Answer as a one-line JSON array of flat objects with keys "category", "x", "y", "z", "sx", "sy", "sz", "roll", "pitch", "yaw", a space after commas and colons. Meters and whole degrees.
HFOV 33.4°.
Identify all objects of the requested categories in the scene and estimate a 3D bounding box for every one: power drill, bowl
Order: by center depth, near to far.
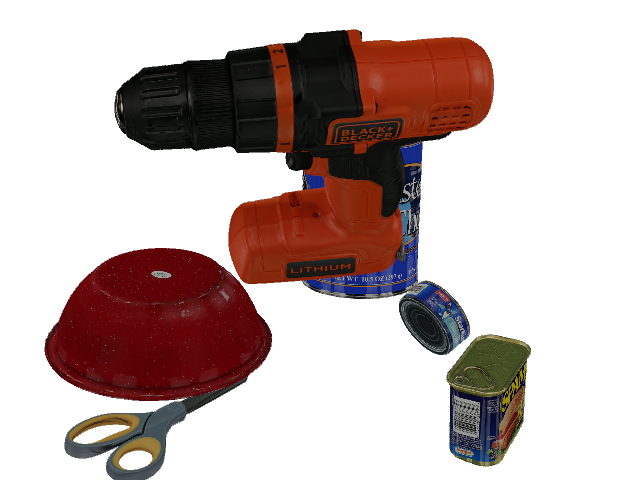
[{"category": "power drill", "x": -0.012, "y": -0.039, "z": 0.577, "sx": 0.184, "sy": 0.057, "sz": 0.188, "roll": -4, "pitch": -25, "yaw": -7}, {"category": "bowl", "x": -0.114, "y": 0.048, "z": 0.756, "sx": 0.162, "sy": 0.055, "sz": 0.162, "roll": 2, "pitch": 24, "yaw": -1}]

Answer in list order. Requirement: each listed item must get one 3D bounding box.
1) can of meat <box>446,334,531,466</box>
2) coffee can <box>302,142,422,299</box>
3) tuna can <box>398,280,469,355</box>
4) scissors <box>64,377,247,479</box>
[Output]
[{"category": "can of meat", "x": 0.158, "y": 0.151, "z": 1.007, "sx": 0.058, "sy": 0.084, "sz": 0.101, "roll": 11, "pitch": 28, "yaw": 26}, {"category": "coffee can", "x": 0.035, "y": -0.033, "z": 0.910, "sx": 0.103, "sy": 0.140, "sz": 0.103, "roll": 1, "pitch": 16, "yaw": 0}, {"category": "tuna can", "x": 0.132, "y": 0.091, "z": 1.248, "sx": 0.033, "sy": 0.086, "sz": 0.086, "roll": -37, "pitch": 17, "yaw": -24}, {"category": "scissors", "x": -0.129, "y": 0.168, "z": 0.965, "sx": 0.201, "sy": 0.016, "sz": 0.096, "roll": -11, "pitch": 33, "yaw": -33}]
